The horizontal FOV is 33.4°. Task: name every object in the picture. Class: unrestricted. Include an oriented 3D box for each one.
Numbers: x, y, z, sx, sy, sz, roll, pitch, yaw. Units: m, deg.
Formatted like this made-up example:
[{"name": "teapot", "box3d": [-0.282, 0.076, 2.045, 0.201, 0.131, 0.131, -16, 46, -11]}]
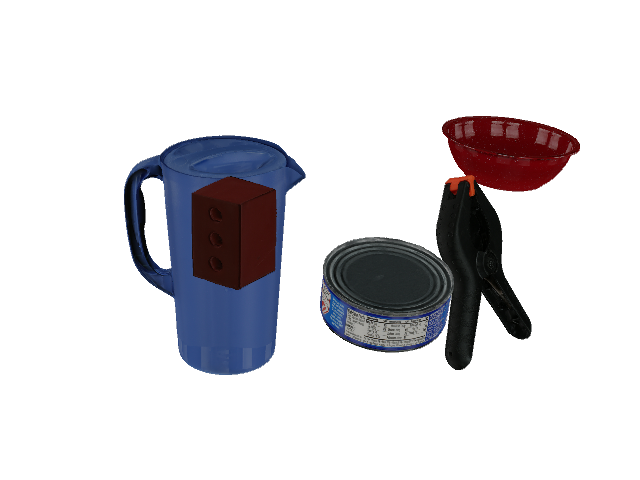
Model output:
[{"name": "bowl", "box3d": [0.220, -0.099, 1.257, 0.162, 0.055, 0.162, 5, 23, -2]}, {"name": "pitcher", "box3d": [-0.112, 0.017, 1.143, 0.149, 0.243, 0.144, 22, 31, 39]}, {"name": "clamp", "box3d": [0.136, 0.031, 0.964, 0.039, 0.171, 0.120, -12, 11, 39]}, {"name": "tuna can", "box3d": [0.043, 0.035, 0.699, 0.086, 0.034, 0.086, 4, 33, -3]}, {"name": "foam brick", "box3d": [-0.072, -0.007, 0.899, 0.053, 0.078, 0.051, 15, 25, 33]}]
